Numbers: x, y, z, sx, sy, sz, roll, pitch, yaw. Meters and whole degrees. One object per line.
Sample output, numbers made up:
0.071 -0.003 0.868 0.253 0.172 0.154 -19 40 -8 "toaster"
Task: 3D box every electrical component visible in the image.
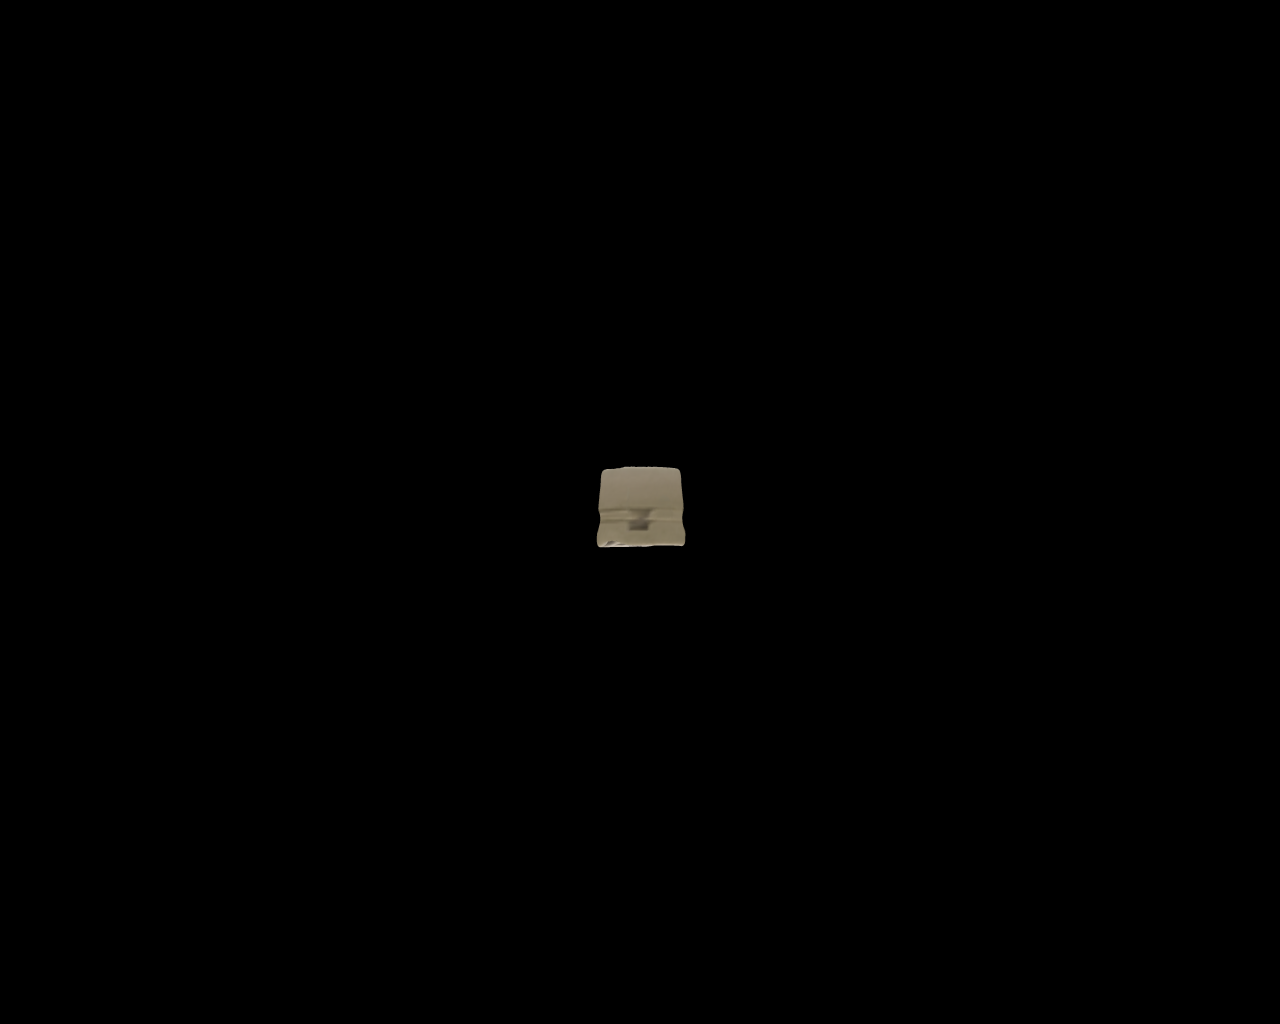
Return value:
0.001 -0.003 0.650 0.055 0.047 0.055 0 -3 0 "electrical component"
